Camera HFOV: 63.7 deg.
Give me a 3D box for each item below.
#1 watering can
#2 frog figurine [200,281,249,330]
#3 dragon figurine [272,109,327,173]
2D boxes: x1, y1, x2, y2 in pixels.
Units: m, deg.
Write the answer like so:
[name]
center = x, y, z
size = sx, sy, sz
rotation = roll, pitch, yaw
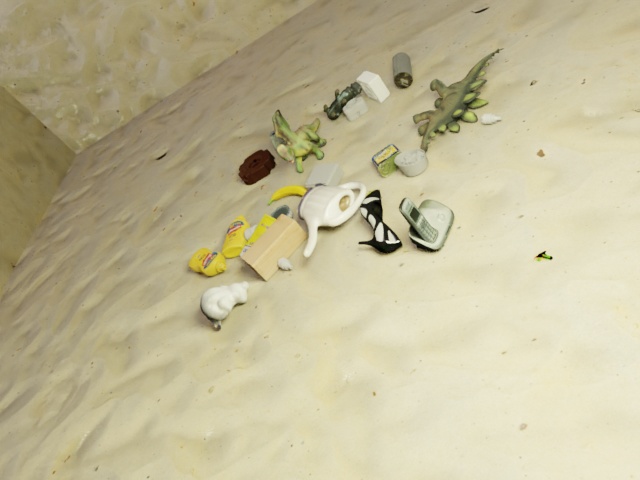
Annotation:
[watering can]
center = 0.005, -0.085, 1.694
size = 0.225, 0.102, 0.353
rotation = 14, 52, 47
[frog figurine]
center = -0.306, 0.188, 1.671
size = 0.158, 0.122, 0.139
rotation = -45, 15, 11
[dragon figurine]
center = -0.093, -0.427, 2.050
size = 0.121, 0.239, 0.421
rotation = -24, 40, 28
